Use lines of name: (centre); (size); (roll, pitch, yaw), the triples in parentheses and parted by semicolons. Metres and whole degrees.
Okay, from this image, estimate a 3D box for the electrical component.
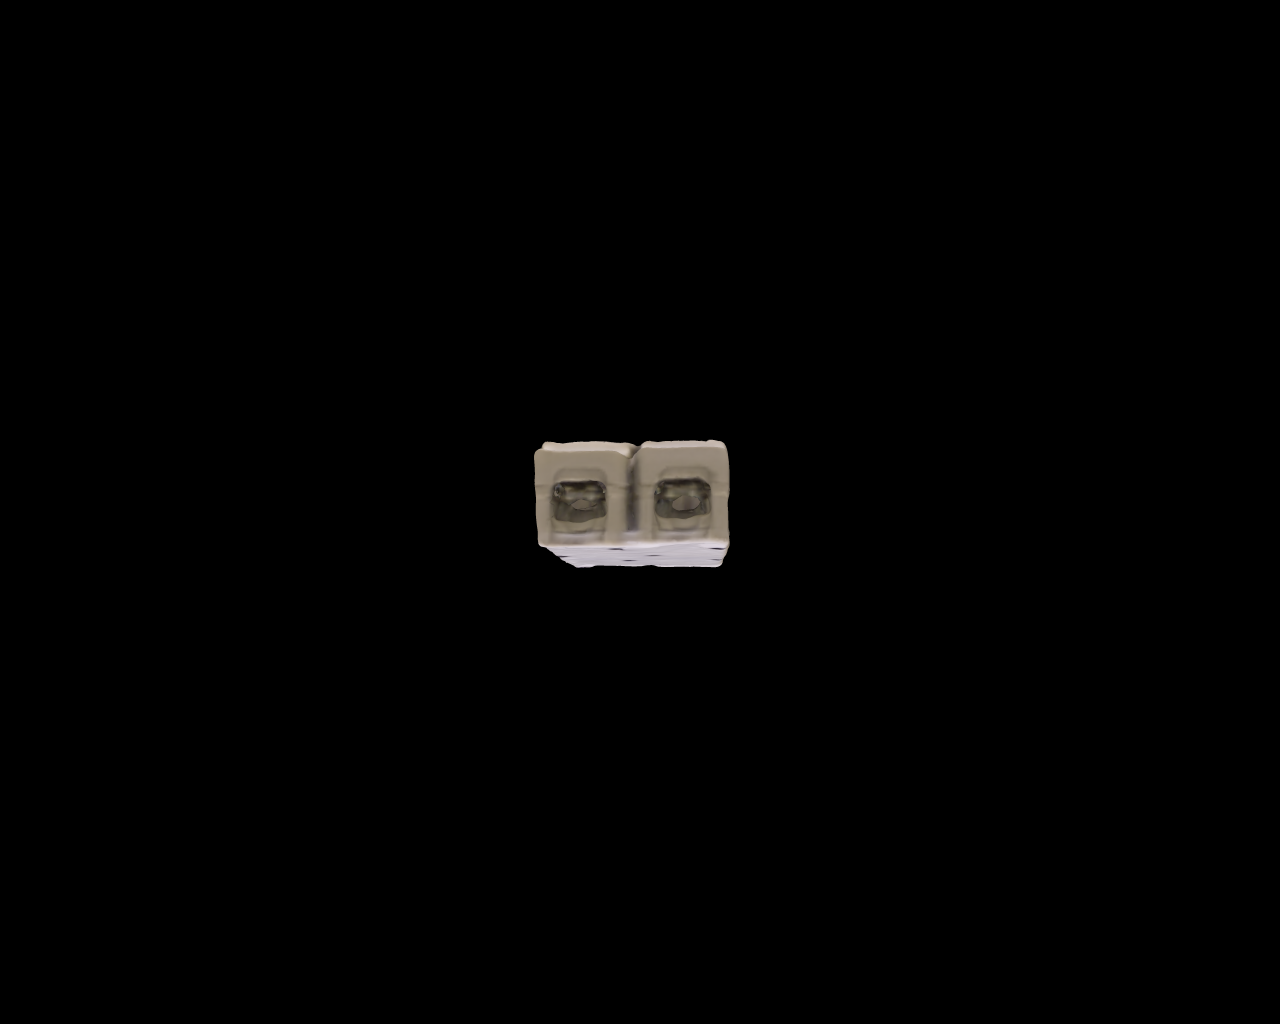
electrical component: (0.001, -0.003, 0.650); (0.105, 0.060, 0.186); (0, -7, 4)
